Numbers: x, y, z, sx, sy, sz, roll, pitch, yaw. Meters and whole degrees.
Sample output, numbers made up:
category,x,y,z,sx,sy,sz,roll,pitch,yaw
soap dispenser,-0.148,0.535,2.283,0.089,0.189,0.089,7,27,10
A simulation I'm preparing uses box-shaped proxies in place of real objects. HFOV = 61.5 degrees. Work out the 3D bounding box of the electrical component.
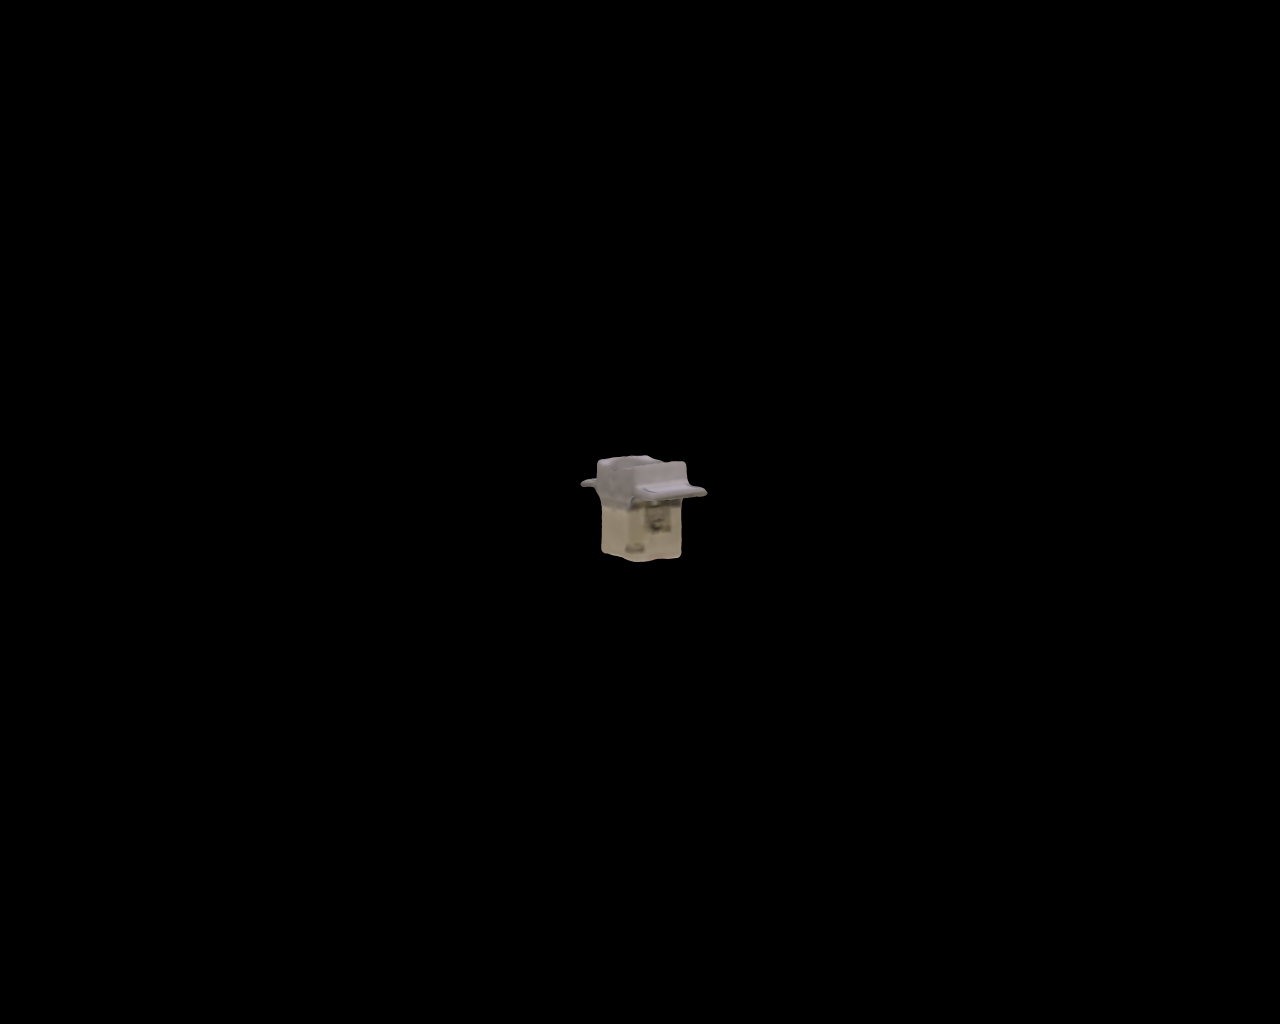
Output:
category,x,y,z,sx,sy,sz,roll,pitch,yaw
electrical component,0.001,-0.003,0.650,0.042,0.063,0.081,-6,11,-31
